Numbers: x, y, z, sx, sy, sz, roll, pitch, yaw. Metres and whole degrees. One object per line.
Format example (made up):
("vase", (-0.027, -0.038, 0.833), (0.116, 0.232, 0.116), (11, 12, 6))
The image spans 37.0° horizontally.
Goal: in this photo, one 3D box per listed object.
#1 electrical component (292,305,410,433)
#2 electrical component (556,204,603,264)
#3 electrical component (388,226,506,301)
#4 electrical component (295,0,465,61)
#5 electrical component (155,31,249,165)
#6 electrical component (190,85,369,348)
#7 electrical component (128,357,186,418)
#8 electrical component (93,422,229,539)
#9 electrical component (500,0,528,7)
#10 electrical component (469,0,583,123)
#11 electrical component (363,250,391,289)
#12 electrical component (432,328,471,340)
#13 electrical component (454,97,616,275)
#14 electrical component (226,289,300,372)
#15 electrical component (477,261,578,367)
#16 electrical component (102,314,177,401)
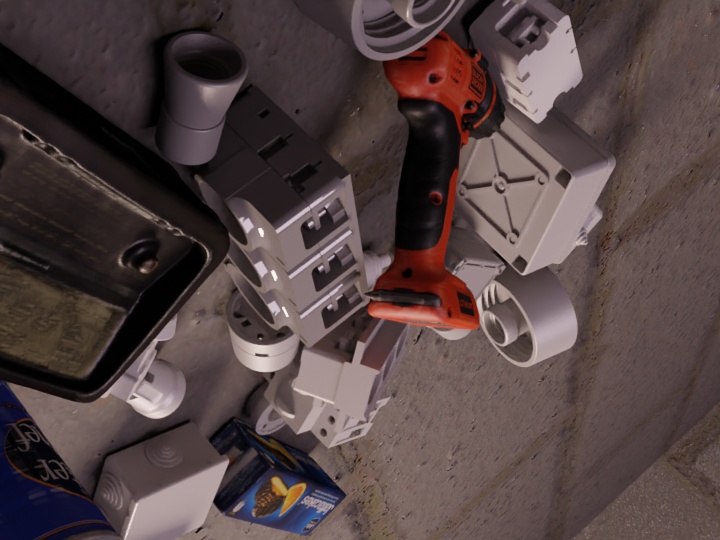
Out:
("electrical component", (-0.003, 0.059, 0.833), (0.121, 0.063, 0.078), (-52, 159, -63))
("electrical component", (0.166, -0.051, 0.942), (0.061, 0.096, 0.061), (-49, 154, 8))
("electrical component", (0.066, -0.002, 0.908), (0.061, 0.061, 0.096), (-54, 153, 18))
("electrical component", (0.022, -0.168, 0.598), (0.108, 0.060, 0.108), (-35, 153, -21))
("electrical component", (-0.088, -0.089, 0.575), (0.044, 0.044, 0.065), (-24, 152, -37))
("electrical component", (-0.051, -0.025, 0.666), (0.062, 0.089, 0.150), (-38, 154, -15))
("electrical component", (-0.147, 0.076, 0.733), (0.040, 0.040, 0.046), (-45, 149, -1))
("electrical component", (-0.161, 0.174, 0.844), (0.100, 0.048, 0.099), (-19, 144, -43))
("electrical component", (0.114, -0.208, 0.698), (0.078, 0.040, 0.040), (-45, 155, -1))
("electrical component", (0.115, -0.155, 0.761), (0.050, 0.056, 0.089), (-46, 154, -2))
("electrical component", (0.000, 0.000, 0.844), (0.061, 0.035, 0.035), (-23, 147, -42))
("electrical component", (0.091, 0.048, 1.043), (0.040, 0.040, 0.078), (-47, 154, 3))
("electrical component", (0.129, -0.072, 0.844), (0.056, 0.108, 0.108), (-20, 145, -37))
("electrical component", (-0.069, 0.042, 0.782), (0.055, 0.055, 0.047), (-34, 156, -23))
("electrical component", (0.156, 0.044, 1.063), (0.060, 0.108, 0.108), (-27, 150, -21))
("electrical component", (-0.145, 0.043, 0.671), (0.055, 0.048, 0.066), (-61, -175, 16))
